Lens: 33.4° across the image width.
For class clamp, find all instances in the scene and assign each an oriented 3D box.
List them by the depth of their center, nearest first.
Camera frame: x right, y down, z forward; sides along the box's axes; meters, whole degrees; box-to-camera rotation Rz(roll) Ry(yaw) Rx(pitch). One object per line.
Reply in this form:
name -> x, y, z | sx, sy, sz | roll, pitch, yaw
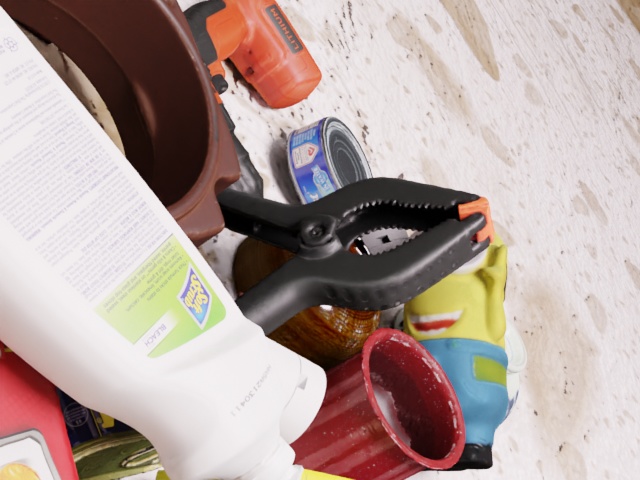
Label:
clamp -> -0.004, 0.001, 0.639 | 0.036, 0.210, 0.164 | 70, 6, -45

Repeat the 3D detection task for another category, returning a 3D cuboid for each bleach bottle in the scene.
bleach bottle -> -0.099, 0.020, 0.451 | 0.251, 0.068, 0.102 | 51, 48, -10

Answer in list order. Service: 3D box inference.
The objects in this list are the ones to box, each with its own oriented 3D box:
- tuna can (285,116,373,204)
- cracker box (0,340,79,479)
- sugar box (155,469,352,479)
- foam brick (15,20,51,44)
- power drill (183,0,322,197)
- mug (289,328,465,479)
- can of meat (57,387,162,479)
tuna can -> 0.010, -0.051, 0.825 | 0.086, 0.034, 0.086 | 47, 31, -41
cracker box -> -0.169, 0.125, 0.395 | 0.163, 0.072, 0.214 | 8, 55, -49
sugar box -> 0.006, 0.154, 0.577 | 0.175, 0.094, 0.048 | 21, 65, -43
foam brick -> -0.176, -0.179, 0.694 | 0.053, 0.051, 0.078 | 35, 37, -29
power drill -> -0.069, -0.115, 0.775 | 0.184, 0.057, 0.187 | 57, 30, -3
mug -> 0.032, 0.107, 0.675 | 0.093, 0.082, 0.117 | 41, 34, -22
can of meat -> -0.110, 0.074, 0.538 | 0.101, 0.058, 0.084 | 1, 58, -53
